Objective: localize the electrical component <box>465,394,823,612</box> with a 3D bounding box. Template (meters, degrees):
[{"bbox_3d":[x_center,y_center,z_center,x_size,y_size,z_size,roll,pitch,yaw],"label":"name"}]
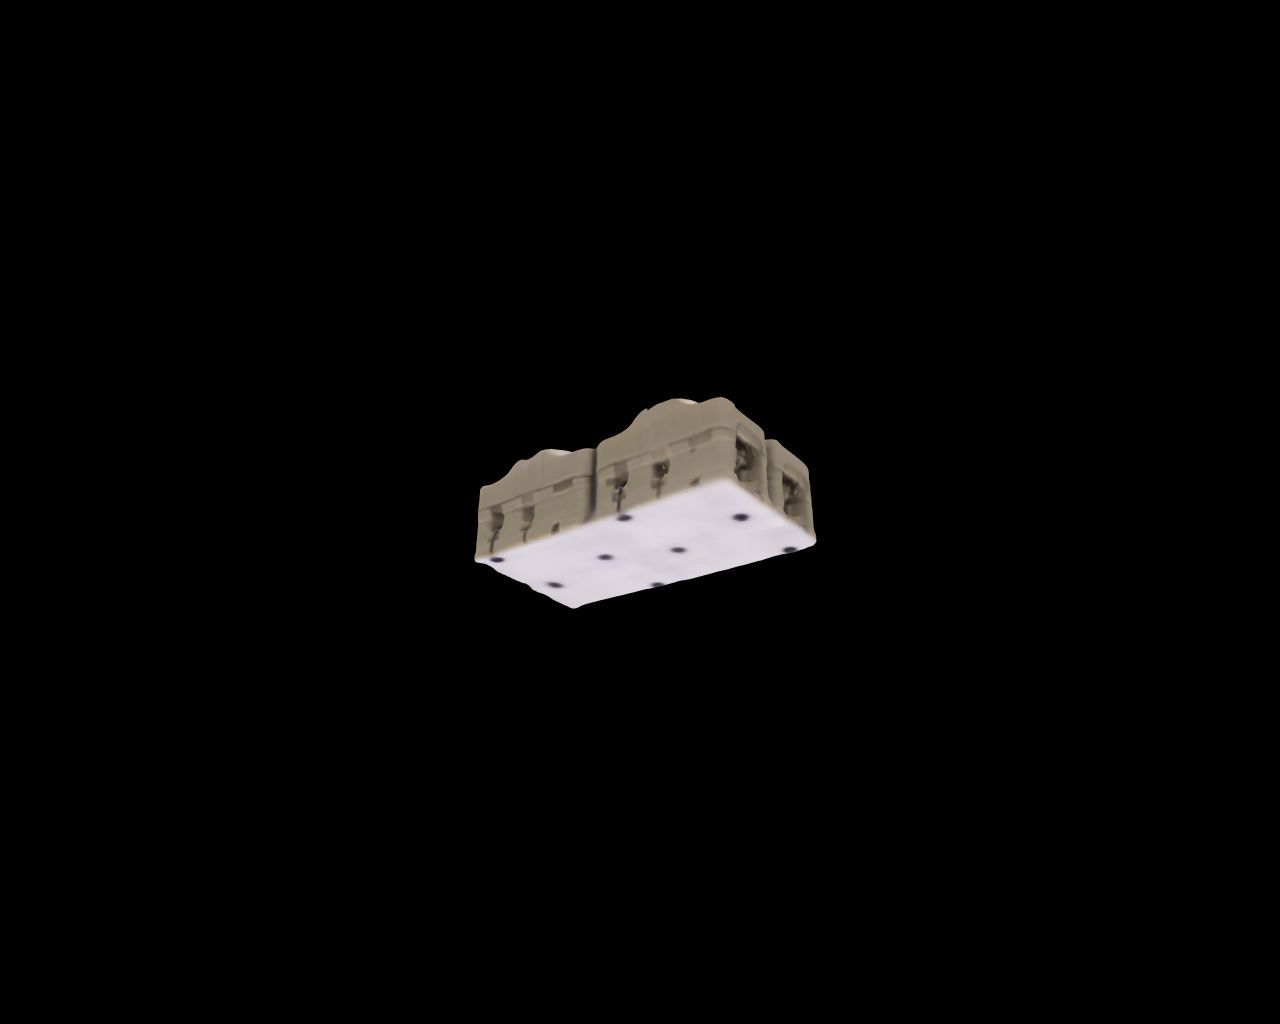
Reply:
[{"bbox_3d":[0.001,-0.003,0.650,0.186,0.060,0.105,-18,-32,31],"label":"electrical component"}]
